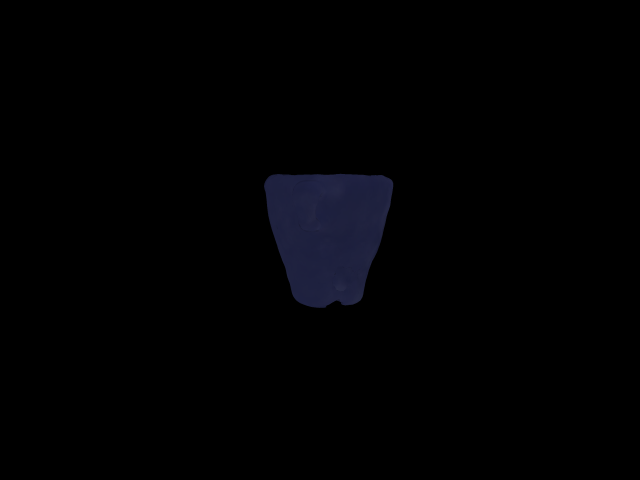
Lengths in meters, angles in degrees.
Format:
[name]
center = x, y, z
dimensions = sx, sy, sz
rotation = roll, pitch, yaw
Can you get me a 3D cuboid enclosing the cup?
[cup]
center = 0.004, 0.001, 0.400
dimensions = 0.091, 0.095, 0.118
rotation = 1, 7, 12
